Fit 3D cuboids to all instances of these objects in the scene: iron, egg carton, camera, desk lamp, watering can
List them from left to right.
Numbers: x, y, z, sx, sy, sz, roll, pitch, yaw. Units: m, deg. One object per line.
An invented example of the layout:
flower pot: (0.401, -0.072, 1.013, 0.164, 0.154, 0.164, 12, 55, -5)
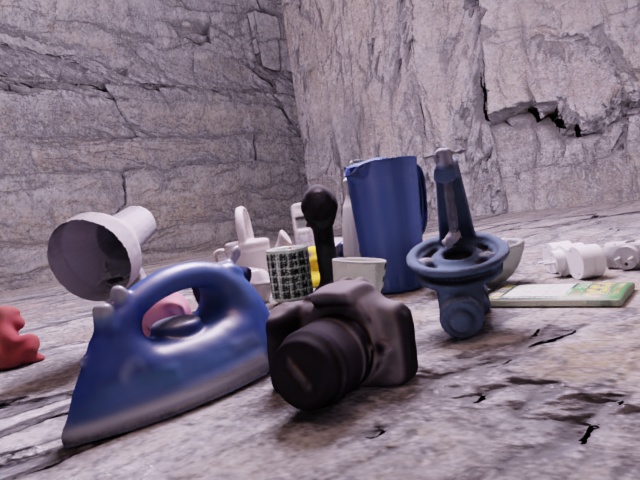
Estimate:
desk lamp: (-0.288, 0.057, 0.848, 0.117, 0.213, 0.203, -7, 4, 10)
iron: (-0.151, 0.091, 0.584, 0.118, 0.141, 0.259, -5, 5, 35)
egg carton: (-0.170, 0.096, 1.120, 0.151, 0.069, 0.107, -10, 4, -25)
watering can: (-0.152, 0.020, 1.274, 0.173, 0.194, 0.100, -9, 4, -16)
camera: (0.001, 0.093, 0.528, 0.142, 0.101, 0.137, -6, 4, 30)

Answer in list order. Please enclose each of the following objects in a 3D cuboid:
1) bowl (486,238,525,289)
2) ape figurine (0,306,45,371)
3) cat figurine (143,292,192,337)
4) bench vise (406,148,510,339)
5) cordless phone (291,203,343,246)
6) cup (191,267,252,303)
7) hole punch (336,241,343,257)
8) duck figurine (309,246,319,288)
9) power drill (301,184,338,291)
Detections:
bowl: (0.254, 0.044, 0.943, 0.167, 0.075, 0.167, -8, 4, 1)
ape figurine: (-0.461, 0.143, 0.855, 0.076, 0.092, 0.077, -11, 5, -40)
cat figurine: (-0.188, 0.101, 0.703, 0.067, 0.118, 0.127, -9, 4, -11)
bench vise: (0.161, -0.002, 0.724, 0.121, 0.220, 0.207, -8, 4, -1)
cordless phone: (-0.001, -0.007, 1.433, 0.147, 0.185, 0.094, -9, 4, -6)
cup: (-0.147, 0.093, 0.912, 0.091, 0.095, 0.118, -6, 5, 35)
hole punch: (0.068, 0.038, 1.325, 0.109, 0.091, 0.100, -10, 4, -31)
duck figurine: (-0.004, 0.055, 1.248, 0.105, 0.086, 0.077, -9, 4, -18)
power drill: (0.010, 0.004, 1.055, 0.075, 0.208, 0.229, -8, 4, -1)
